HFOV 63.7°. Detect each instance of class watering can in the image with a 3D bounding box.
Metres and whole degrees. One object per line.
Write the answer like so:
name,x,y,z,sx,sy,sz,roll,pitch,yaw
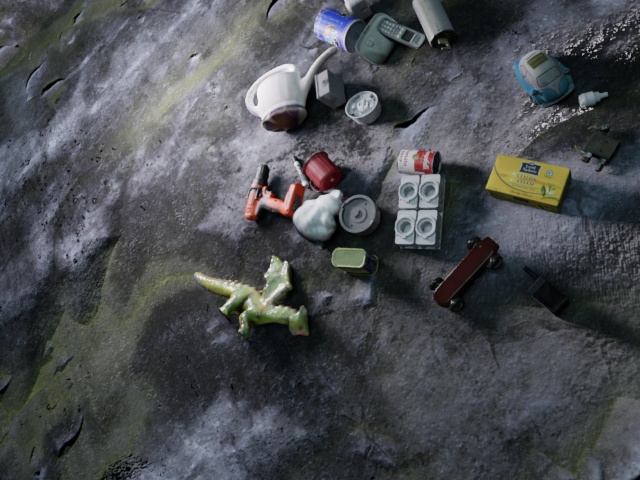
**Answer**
watering can,-0.088,-0.474,1.638,0.345,0.103,0.228,-19,66,22

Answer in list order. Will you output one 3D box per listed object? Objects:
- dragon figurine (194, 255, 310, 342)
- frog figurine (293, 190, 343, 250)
dragon figurine,-0.183,0.148,1.491,0.244,0.120,0.416,-41,59,-10
frog figurine,0.004,-0.073,1.442,0.158,0.121,0.140,-54,38,16
